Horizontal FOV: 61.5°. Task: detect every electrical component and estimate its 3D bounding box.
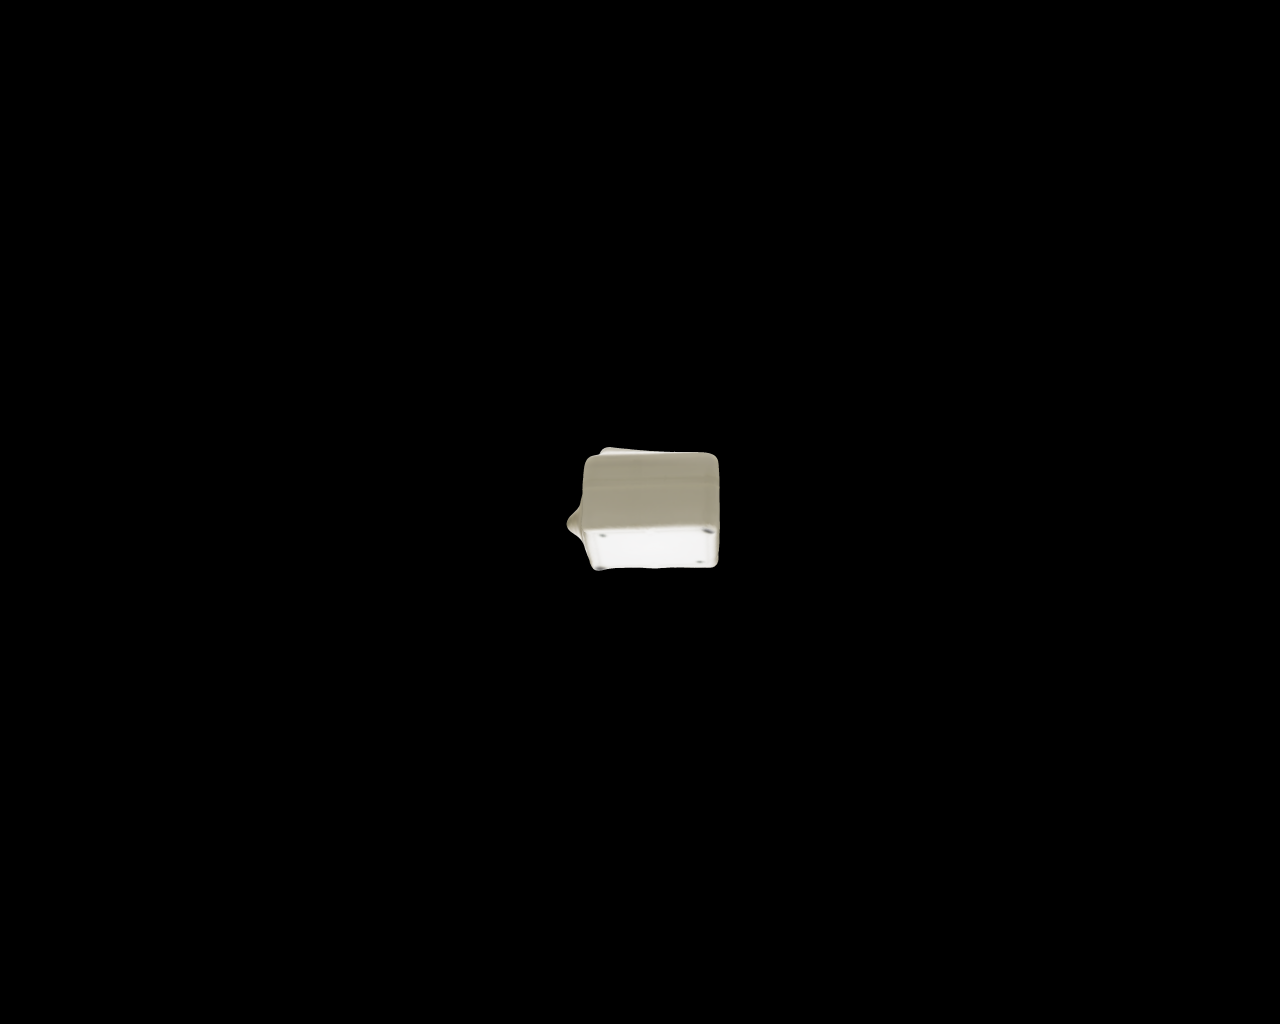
[{"bbox_3d":[0.001,-0.003,0.650,0.096,0.061,0.061,-1,-28,2],"label":"electrical component"}]
